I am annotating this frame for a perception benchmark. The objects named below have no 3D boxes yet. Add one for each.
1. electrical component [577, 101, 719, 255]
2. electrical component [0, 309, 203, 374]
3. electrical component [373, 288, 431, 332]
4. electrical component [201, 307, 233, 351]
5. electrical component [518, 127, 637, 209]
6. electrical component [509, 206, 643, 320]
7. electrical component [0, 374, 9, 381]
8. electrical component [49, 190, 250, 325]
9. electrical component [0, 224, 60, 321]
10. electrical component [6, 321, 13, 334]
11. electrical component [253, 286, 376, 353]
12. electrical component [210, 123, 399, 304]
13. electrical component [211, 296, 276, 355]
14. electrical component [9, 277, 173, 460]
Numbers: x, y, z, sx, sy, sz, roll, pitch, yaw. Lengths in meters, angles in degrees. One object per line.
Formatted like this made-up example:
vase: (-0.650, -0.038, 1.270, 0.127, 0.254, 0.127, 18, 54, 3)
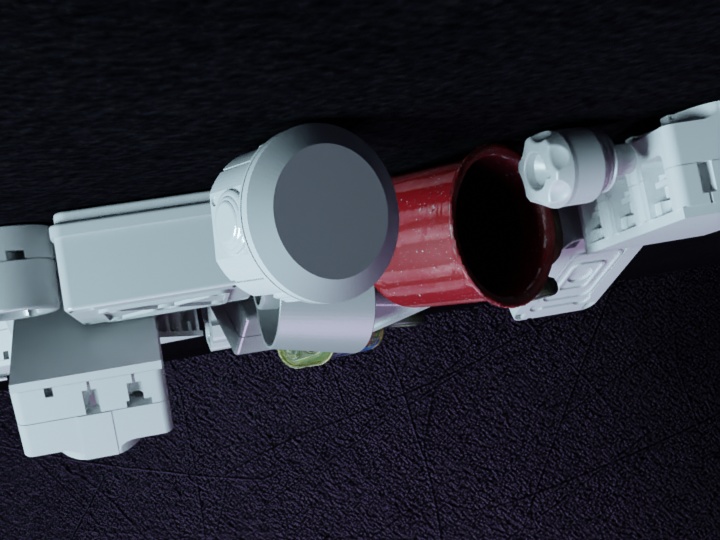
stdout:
electrical component: (0.202, -0.056, 0.667, 0.089, 0.061, 0.150, -9, 175, -10)
electrical component: (-0.238, 0.041, 0.874, 0.186, 0.060, 0.105, -12, 175, 15)
electrical component: (0.000, 0.000, 0.738, 0.057, 0.078, 0.113, 1, 166, -25)
electrical component: (-0.102, 0.027, 0.907, 0.057, 0.078, 0.058, -9, -150, -16)
electrical component: (0.124, -0.058, 0.597, 0.062, 0.043, 0.043, -10, 175, -22)
electrical component: (0.153, -0.018, 0.800, 0.078, 0.057, 0.113, -8, 150, -22)
electrical component: (-0.335, 0.070, 0.982, 0.121, 0.063, 0.079, -8, 174, -19)
electrical component: (-0.118, -0.005, 0.630, 0.109, 0.056, 0.109, -9, 175, -10)
electrical component: (-0.199, 0.003, 0.611, 0.055, 0.047, 0.055, -10, 175, -1)
electrical component: (-0.239, 0.039, 0.795, 0.040, 0.078, 0.040, -23, -177, 1)
electrical component: (-0.033, 0.005, 0.678, 0.064, 0.099, 0.099, -2, 173, -16)
electrical component: (-0.026, -0.024, 0.491, 0.080, 0.080, 0.051, -6, 179, -35)
electrical component: (-0.074, 0.002, 0.754, 0.047, 0.083, 0.075, -7, 136, -30)
electrical component: (-0.176, 0.053, 0.705, 0.089, 0.061, 0.150, -9, -151, -11)
